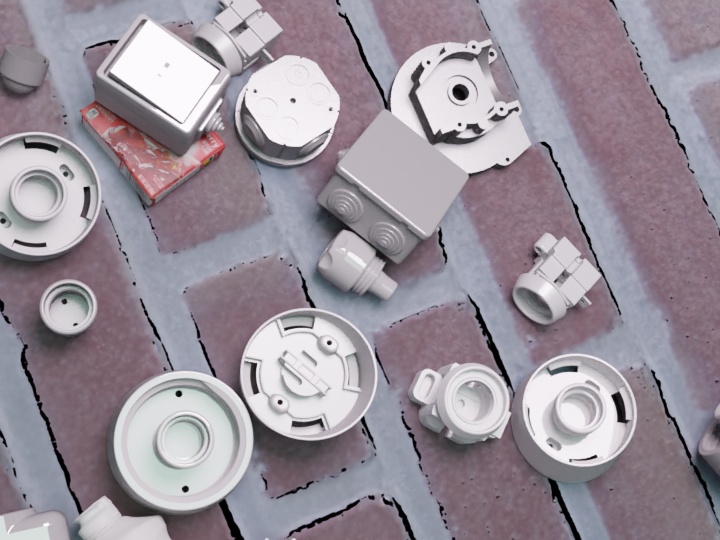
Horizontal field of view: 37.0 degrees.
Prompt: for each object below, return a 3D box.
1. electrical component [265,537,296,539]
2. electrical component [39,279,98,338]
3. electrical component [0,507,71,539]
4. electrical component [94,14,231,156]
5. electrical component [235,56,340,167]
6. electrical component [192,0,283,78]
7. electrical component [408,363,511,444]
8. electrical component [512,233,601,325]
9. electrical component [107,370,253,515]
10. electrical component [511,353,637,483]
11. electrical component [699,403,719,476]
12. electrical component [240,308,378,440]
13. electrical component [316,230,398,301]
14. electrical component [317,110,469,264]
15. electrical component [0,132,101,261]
[{"bbox_3d":[-0.050,0.222,0.783,0.066,0.055,0.048,46,73,-1],"label":"electrical component"},{"bbox_3d":[-0.213,0.030,0.787,0.040,0.046,0.040,2,79,-13],"label":"electrical component"},{"bbox_3d":[-0.248,0.200,0.742,0.095,0.054,0.059,-12,82,-15],"label":"electrical component"},{"bbox_3d":[-0.141,-0.134,0.796,0.096,0.061,0.061,33,73,-5],"label":"electrical component"},{"bbox_3d":[-0.057,-0.126,0.851,0.080,0.051,0.080,2,79,-13],"label":"electrical component"},{"bbox_3d":[-0.100,-0.183,0.856,0.066,0.048,0.055,47,66,-1],"label":"electrical component"},{"bbox_3d":[0.082,0.103,0.836,0.078,0.057,0.058,28,75,-7],"label":"electrical component"},{"bbox_3d":[0.157,0.011,0.878,0.066,0.048,0.055,46,66,-1],"label":"electrical component"},{"bbox_3d":[-0.129,0.124,0.781,0.108,0.060,0.108,2,79,-13],"label":"electrical component"},{"bbox_3d":[0.172,0.117,0.863,0.099,0.064,0.099,1,71,-2],"label":"electrical component"},{"bbox_3d":[0.321,0.124,0.863,0.060,0.108,0.108,43,73,4],"label":"electrical component"},{"bbox_3d":[-0.042,0.079,0.808,0.099,0.064,0.099,3,78,-13],"label":"electrical component"},{"bbox_3d":[0.000,0.000,0.844,0.062,0.043,0.043,36,74,-5],"label":"electrical component"},{"bbox_3d":[0.025,-0.064,0.844,0.100,0.048,0.099,38,47,-3],"label":"electrical component"},{"bbox_3d":[-0.243,-0.056,0.801,0.099,0.064,0.099,0,90,-22],"label":"electrical component"}]
